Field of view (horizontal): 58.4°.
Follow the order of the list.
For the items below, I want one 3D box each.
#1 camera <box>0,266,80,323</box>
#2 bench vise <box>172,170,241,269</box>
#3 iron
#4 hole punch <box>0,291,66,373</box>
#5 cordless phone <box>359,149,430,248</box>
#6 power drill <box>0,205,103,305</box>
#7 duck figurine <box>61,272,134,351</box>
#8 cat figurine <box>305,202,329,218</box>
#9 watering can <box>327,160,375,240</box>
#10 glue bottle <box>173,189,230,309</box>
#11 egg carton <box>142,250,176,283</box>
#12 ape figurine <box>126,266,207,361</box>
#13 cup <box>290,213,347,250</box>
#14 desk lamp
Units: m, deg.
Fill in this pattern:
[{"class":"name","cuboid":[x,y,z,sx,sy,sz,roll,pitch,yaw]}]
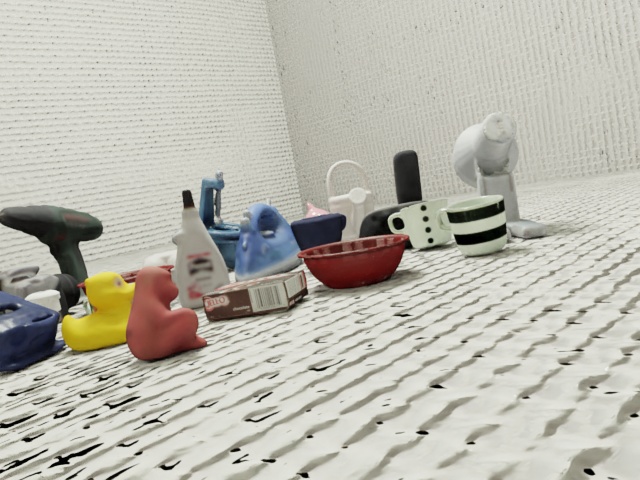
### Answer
[{"class":"camera","cuboid":[-0.476,0.090,0.976,0.142,0.101,0.137,-7,6,31]},{"class":"bench vise","cuboid":[-0.254,-0.035,1.266,0.207,0.220,0.122,-9,5,12]},{"class":"iron","cuboid":[-0.113,-0.005,1.087,0.118,0.141,0.258,-9,5,10]},{"class":"hole punch","cuboid":[-0.368,0.101,0.668,0.101,0.091,0.109,-9,5,13]},{"class":"cordless phone","cuboid":[0.141,-0.075,1.104,0.148,0.185,0.094,-12,5,-20]},{"class":"power drill","cuboid":[-0.519,0.029,1.143,0.075,0.208,0.230,-8,5,20]},{"class":"duck figurine","cuboid":[-0.261,0.083,0.695,0.105,0.086,0.077,-12,5,-23]},{"class":"cat figurine","cuboid":[-0.005,-0.024,1.227,0.067,0.118,0.127,-11,5,-6]},{"class":"watering can","cuboid":[0.073,-0.081,1.265,0.101,0.194,0.172,-13,6,-29]},{"class":"glue bottle","cuboid":[-0.181,0.012,0.840,0.078,0.173,0.037,-12,5,-20]},{"class":"egg carton","cuboid":[-0.295,0.059,1.151,0.107,0.069,0.150,-11,5,-5]},{"class":"ape figurine","cuboid":[-0.163,0.071,0.584,0.076,0.092,0.077,-12,5,-24]},{"class":"cup","cuboid":[0.009,0.004,1.002,0.091,0.095,0.118,-5,7,45]},{"class":"desk lamp","cuboid":[0.312,-0.112,1.010,0.118,0.213,0.203,-10,5,4]}]
